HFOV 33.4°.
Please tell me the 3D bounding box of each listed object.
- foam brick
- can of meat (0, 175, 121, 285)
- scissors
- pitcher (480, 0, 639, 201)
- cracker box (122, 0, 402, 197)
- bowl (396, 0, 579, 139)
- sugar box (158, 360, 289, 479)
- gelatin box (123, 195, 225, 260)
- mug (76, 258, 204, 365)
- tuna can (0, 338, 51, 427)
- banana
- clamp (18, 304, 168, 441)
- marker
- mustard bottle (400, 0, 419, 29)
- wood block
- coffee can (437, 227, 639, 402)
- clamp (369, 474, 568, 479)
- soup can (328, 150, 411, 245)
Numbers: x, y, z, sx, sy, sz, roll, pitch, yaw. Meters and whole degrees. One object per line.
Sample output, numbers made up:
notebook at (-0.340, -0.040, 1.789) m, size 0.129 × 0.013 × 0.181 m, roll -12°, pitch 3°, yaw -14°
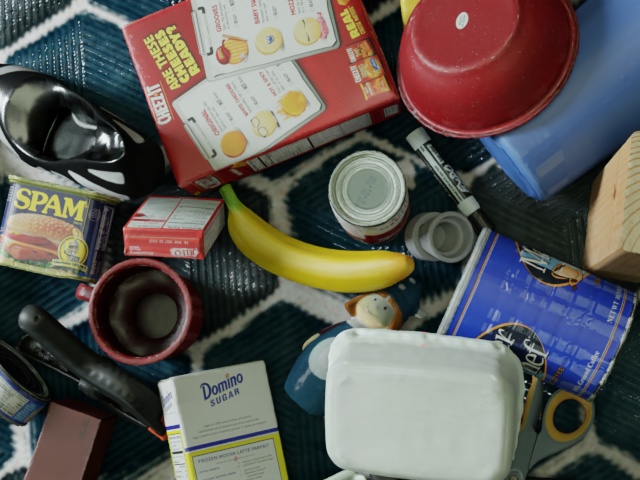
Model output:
foam brick at (-0.226, 0.190, 0.971) m, size 0.053 × 0.051 × 0.078 m, roll 18°, pitch 86°, yaw 7°
can of meat at (-0.246, -0.009, 0.995) m, size 0.102 × 0.057 × 0.084 m, roll 12°, pitch 87°, yaw 8°
scissors at (0.185, 0.200, 0.911) m, size 0.096 × 0.016 × 0.201 m, roll 6°, pitch 67°, yaw 3°
pitcher at (0.244, -0.155, 0.919) m, size 0.243 × 0.145 × 0.149 m, roll -38°, pitch 48°, yaw 4°
cracker box at (-0.051, -0.155, 0.981) m, size 0.214 × 0.072 × 0.164 m, roll -22°, pitch 80°, yaw 5°
bowl at (0.128, -0.168, 0.884) m, size 0.162 × 0.055 × 0.162 m, roll -11°, pitch 66°, yaw 25°
sugar box at (-0.079, 0.201, 0.938) m, size 0.093 × 0.048 × 0.176 m, roll -7°, pitch 78°, yaw -29°
gelatin box at (-0.130, -0.011, 0.965) m, size 0.073 × 0.089 × 0.030 m, roll 3°, pitch 113°, yaw 7°
mug at (-0.163, 0.063, 0.963) m, size 0.117 × 0.081 × 0.093 m, roll 14°, pitch 85°, yaw 8°
tuna can at (-0.285, 0.127, 0.968) m, size 0.034 × 0.086 × 0.086 m, roll -43°, pitch 81°, yaw -1°
banana at (-0.009, 0.013, 0.955) m, size 0.198 × 0.070 × 0.037 m, roll 21°, pitch 51°, yaw 20°
clamp at (-0.201, 0.117, 0.949) m, size 0.171 × 0.120 × 0.039 m, roll 29°, pitch 72°, yaw 5°
marker at (0.121, -0.051, 0.974) m, size 0.020 × 0.020 × 0.121 m, roll -36°, pitch 80°, yaw 1°
mustard bottle at (0.168, -0.240, 0.971) m, size 0.191 × 0.058 × 0.096 m, roll -5°, pitch 78°, yaw 6°
wood block at (0.272, -0.018, 0.858) m, size 0.090 × 0.206 × 0.091 m, roll 7°, pitch 85°, yaw 7°
coffee can at (0.184, 0.063, 0.911) m, size 0.140 × 0.103 × 0.103 m, roll 24°, pitch 87°, yaw 9°
clamp at (0.126, 0.221, 0.932) m, size 0.210 × 0.036 × 0.164 m, roll 43°, pitch 80°, yaw 13°
soup can at (0.045, -0.036, 0.940) m, size 0.068 × 0.102 × 0.068 m, roll -1°, pitch 82°, yaw 6°
